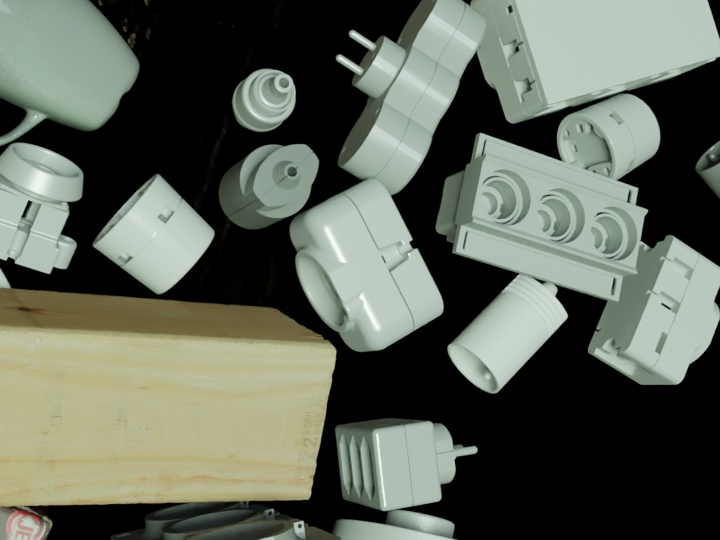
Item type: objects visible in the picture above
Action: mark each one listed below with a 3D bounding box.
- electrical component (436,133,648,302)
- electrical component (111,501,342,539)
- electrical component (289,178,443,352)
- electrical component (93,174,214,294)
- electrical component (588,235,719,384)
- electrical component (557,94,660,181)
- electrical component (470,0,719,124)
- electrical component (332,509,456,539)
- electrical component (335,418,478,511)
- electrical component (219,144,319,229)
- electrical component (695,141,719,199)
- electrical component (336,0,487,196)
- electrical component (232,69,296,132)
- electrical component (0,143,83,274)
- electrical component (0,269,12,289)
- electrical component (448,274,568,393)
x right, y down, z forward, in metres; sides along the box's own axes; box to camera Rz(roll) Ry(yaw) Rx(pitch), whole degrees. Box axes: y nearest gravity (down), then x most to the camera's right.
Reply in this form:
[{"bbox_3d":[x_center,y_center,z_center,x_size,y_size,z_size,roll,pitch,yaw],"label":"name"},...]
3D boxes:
[{"bbox_3d":[0.117,-0.031,0.707,0.121,0.063,0.078,16,79,-19],"label":"electrical component"},{"bbox_3d":[-0.072,0.162,0.565,0.089,0.150,0.061,-8,88,-22],"label":"electrical component"},{"bbox_3d":[0.000,0.000,0.662,0.059,0.054,0.095,-29,95,-22],"label":"electrical component"},{"bbox_3d":[-0.117,-0.019,0.619,0.047,0.055,0.055,43,71,-16],"label":"electrical component"},{"bbox_3d":[0.208,0.030,0.742,0.056,0.050,0.089,31,74,-16],"label":"electrical component"},{"bbox_3d":[0.172,-0.090,0.740,0.047,0.055,0.055,-28,95,-25],"label":"electrical component"},{"bbox_3d":[0.161,-0.165,0.739,0.150,0.062,0.089,-18,91,-22],"label":"electrical component"},{"bbox_3d":[0.030,0.174,0.630,0.108,0.108,0.060,18,72,-19],"label":"electrical component"},{"bbox_3d":[0.033,0.114,0.657,0.077,0.066,0.047,-5,86,-22],"label":"electrical component"},{"bbox_3d":[-0.052,-0.051,0.633,0.043,0.081,0.043,2,84,-21],"label":"electrical component"},{"bbox_3d":[0.298,-0.071,0.793,0.077,0.043,0.079,47,70,-11],"label":"electrical component"},{"bbox_3d":[0.020,-0.124,0.684,0.074,0.052,0.138,31,74,-16],"label":"electrical component"},{"bbox_3d":[-0.055,-0.105,0.648,0.035,0.061,0.035,2,84,-21],"label":"electrical component"},{"bbox_3d":[-0.182,-0.036,0.589,0.066,0.048,0.055,20,107,-26],"label":"electrical component"},{"bbox_3d":[-0.219,0.021,0.580,0.062,0.043,0.043,-28,95,-21],"label":"electrical component"},{"bbox_3d":[0.100,0.037,0.703,0.081,0.043,0.043,-43,100,-20],"label":"electrical component"}]
